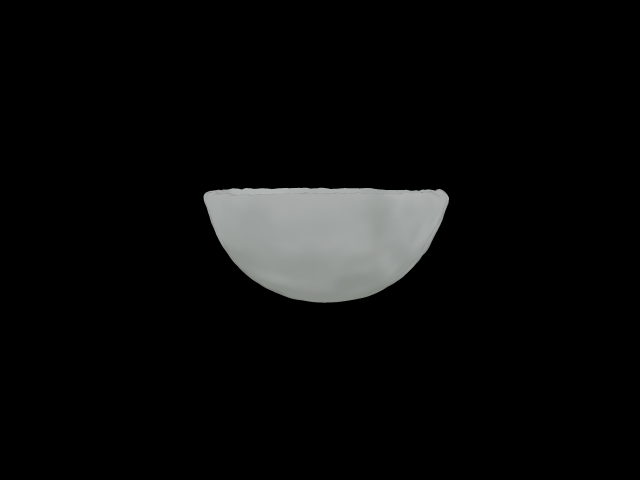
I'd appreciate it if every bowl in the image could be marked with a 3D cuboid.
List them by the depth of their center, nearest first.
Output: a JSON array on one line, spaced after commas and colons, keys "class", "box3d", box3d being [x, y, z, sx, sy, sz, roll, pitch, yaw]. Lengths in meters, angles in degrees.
[{"class": "bowl", "box3d": [0.004, 0.001, 0.400, 0.167, 0.075, 0.167, 0, 7, 0]}]
